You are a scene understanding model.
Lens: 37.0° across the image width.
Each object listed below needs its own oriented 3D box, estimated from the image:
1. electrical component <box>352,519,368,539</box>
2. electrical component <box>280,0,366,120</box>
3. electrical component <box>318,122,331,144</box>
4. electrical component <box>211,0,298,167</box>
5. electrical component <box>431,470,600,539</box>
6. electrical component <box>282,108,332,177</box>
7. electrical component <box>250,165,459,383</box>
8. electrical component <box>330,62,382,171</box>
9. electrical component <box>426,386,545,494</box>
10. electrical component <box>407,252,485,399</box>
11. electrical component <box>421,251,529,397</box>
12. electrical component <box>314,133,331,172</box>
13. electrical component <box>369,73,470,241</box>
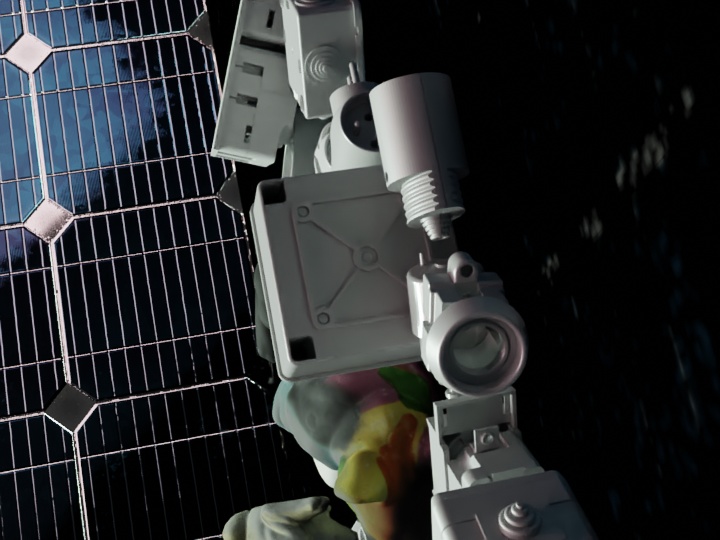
[{"bbox_3d":[0.031,0.198,0.771,0.042,0.064,0.081,103,157,-69],"label":"electrical component"},{"bbox_3d":[-0.029,-0.170,0.822,0.099,0.048,0.099,-114,17,-58],"label":"electrical component"},{"bbox_3d":[-0.014,-0.101,0.837,0.061,0.035,0.035,116,144,-79],"label":"electrical component"},{"bbox_3d":[-0.081,-0.187,0.933,0.105,0.060,0.186,-161,82,-80],"label":"electrical component"},{"bbox_3d":[0.066,0.131,0.471,0.061,0.062,0.096,-113,16,-57],"label":"electrical component"},{"bbox_3d":[-0.045,-0.095,0.953,0.099,0.064,0.099,171,90,-81],"label":"electrical component"},{"bbox_3d":[0.000,0.000,0.613,0.056,0.109,0.108,119,141,-72],"label":"electrical component"},{"bbox_3d":[0.002,-0.098,0.714,0.077,0.043,0.079,107,153,-71],"label":"electrical component"},{"bbox_3d":[0.063,0.103,0.532,0.063,0.042,0.081,-126,27,-65],"label":"electrical component"},{"bbox_3d":[0.047,0.029,0.561,0.040,0.040,0.078,-125,27,-71],"label":"electrical component"},{"bbox_3d":[0.052,0.031,0.510,0.055,0.048,0.066,-112,21,-72],"label":"electrical component"},{"bbox_3d":[-0.002,-0.057,0.787,0.077,0.043,0.079,110,143,-72],"label":"electrical component"},{"bbox_3d":[0.033,-0.055,0.552,0.043,0.043,0.081,125,135,-78],"label":"electrical component"}]
